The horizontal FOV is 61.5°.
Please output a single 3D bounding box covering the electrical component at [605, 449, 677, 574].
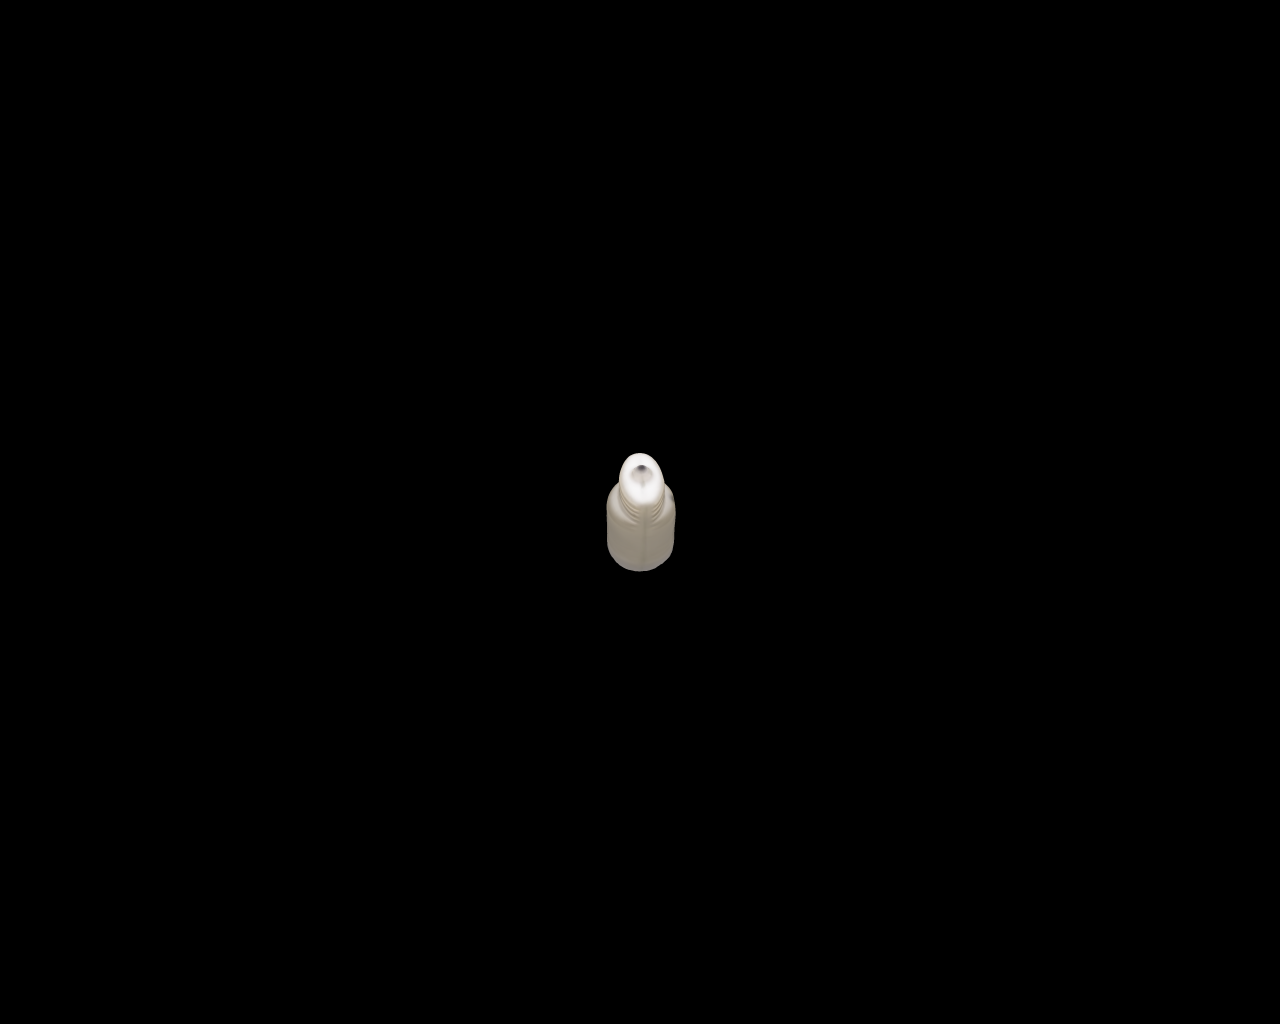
[{"bbox_3d":[0.001,-0.003,0.650,0.043,0.043,0.080,0,-37,0],"label":"electrical component"}]
